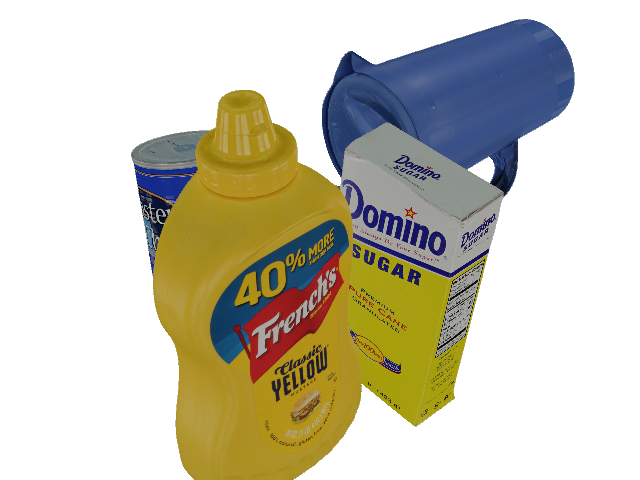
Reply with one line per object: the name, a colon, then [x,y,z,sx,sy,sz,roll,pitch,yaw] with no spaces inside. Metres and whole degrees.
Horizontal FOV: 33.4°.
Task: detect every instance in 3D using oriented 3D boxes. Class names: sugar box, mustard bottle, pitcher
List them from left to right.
mustard bottle: [-0.026,0.022,0.470,0.096,0.192,0.058,-29,44,-31]
sugar box: [0.051,0.025,0.665,0.048,0.176,0.093,-32,53,-33]
pitcher: [0.134,-0.120,1.025,0.242,0.149,0.145,-26,46,-32]

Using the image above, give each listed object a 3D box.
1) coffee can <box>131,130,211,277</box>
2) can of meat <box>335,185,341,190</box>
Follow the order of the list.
coffee can: [-0.119,-0.024,1.022,0.103,0.140,0.103,-5,21,2]
can of meat: [-0.007,0.003,0.860,0.102,0.084,0.057,13,34,23]
